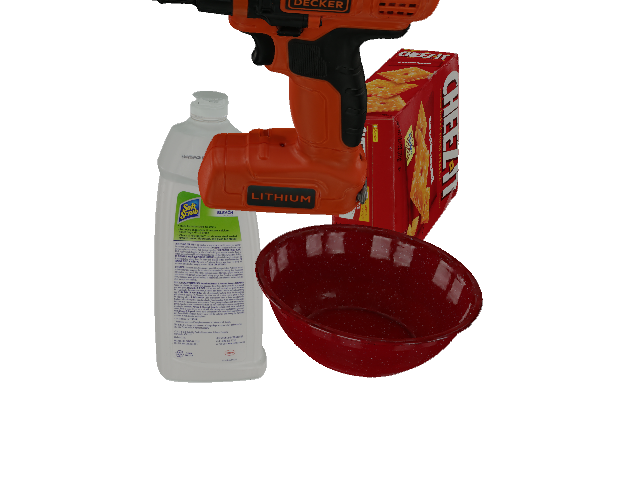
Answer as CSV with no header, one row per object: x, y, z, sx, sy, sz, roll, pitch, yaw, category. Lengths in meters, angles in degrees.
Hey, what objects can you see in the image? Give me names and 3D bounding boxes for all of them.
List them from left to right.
-0.091,-0.003,0.921,0.102,0.251,0.068,-1,21,-13,bleach bottle
-0.033,-0.097,0.611,0.184,0.057,0.188,4,-41,-3,power drill
0.031,0.049,0.762,0.162,0.055,0.162,6,28,-3,bowl
0.078,-0.080,1.045,0.072,0.164,0.213,9,28,21,cracker box
